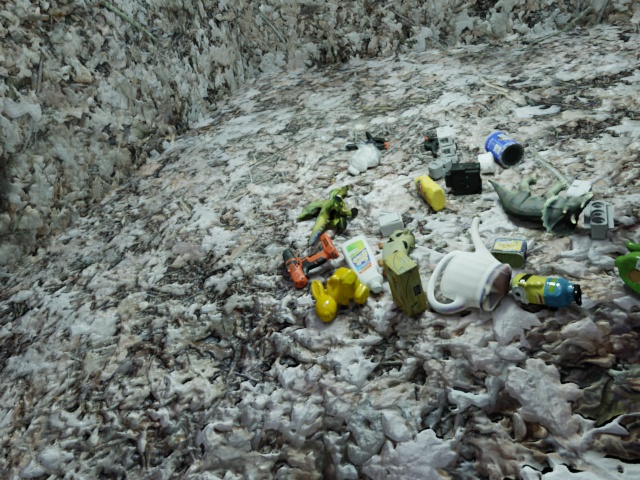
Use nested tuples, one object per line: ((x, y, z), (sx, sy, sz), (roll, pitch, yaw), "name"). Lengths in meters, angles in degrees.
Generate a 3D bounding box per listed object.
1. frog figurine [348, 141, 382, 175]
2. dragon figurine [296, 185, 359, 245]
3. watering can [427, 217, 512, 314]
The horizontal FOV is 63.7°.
((0.201, -0.357, 2.324), (0.138, 0.121, 0.161), (13, 79, 28), "frog figurine")
((0.006, -0.103, 2.050), (0.241, 0.121, 0.417), (-7, 29, 48), "dragon figurine")
((0.456, 0.079, 1.507), (0.226, 0.102, 0.352), (17, 63, 44), "watering can")
